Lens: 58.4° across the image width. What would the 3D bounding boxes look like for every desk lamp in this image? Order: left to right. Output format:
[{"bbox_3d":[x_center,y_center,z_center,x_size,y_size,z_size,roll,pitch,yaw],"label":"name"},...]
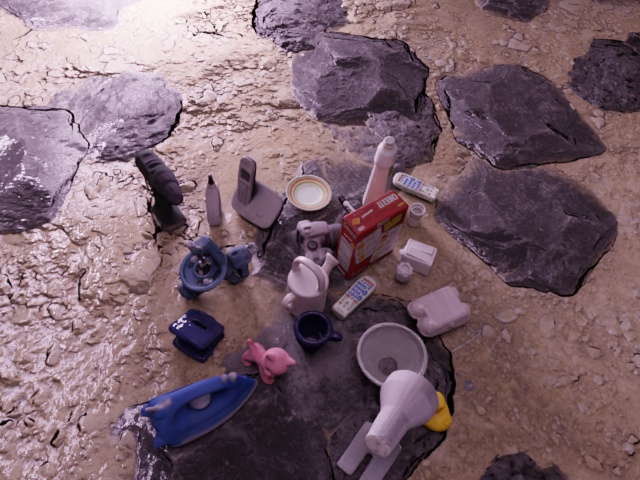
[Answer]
[{"bbox_3d":[0.143,0.395,1.190,0.117,0.213,0.203,32,59,16],"label":"desk lamp"}]

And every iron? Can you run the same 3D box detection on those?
[{"bbox_3d":[-0.253,0.337,1.231,0.259,0.141,0.118,-23,61,-20],"label":"iron"}]

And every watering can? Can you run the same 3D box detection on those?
[{"bbox_3d":[-0.026,0.099,1.387,0.101,0.194,0.173,20,56,8],"label":"watering can"}]

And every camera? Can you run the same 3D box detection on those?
[{"bbox_3d":[0.014,0.005,1.512,0.137,0.101,0.143,-11,57,-13],"label":"camera"}]

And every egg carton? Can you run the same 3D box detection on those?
[{"bbox_3d":[0.300,0.182,1.440,0.150,0.069,0.107,-21,60,-19],"label":"egg carton"}]

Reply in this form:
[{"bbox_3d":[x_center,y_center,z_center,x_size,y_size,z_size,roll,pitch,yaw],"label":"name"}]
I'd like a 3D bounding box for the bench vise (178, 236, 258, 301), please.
[{"bbox_3d":[-0.257,0.038,1.389,0.121,0.220,0.208,37,60,19],"label":"bench vise"}]

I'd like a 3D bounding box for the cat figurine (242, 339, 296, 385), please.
[{"bbox_3d":[-0.119,0.270,1.306,0.127,0.118,0.067,34,59,17],"label":"cat figurine"}]

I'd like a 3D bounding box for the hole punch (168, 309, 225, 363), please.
[{"bbox_3d":[-0.289,0.213,1.344,0.108,0.091,0.101,27,57,12],"label":"hole punch"}]

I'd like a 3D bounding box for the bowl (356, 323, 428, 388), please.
[{"bbox_3d":[0.165,0.284,1.352,0.167,0.075,0.167,3,55,-4],"label":"bowl"}]

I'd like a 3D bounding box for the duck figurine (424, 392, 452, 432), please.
[{"bbox_3d":[0.259,0.377,1.292,0.078,0.086,0.104,-29,63,-23],"label":"duck figurine"}]

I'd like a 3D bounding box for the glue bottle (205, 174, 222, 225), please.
[{"bbox_3d":[-0.284,-0.117,1.520,0.037,0.173,0.078,1,55,-5],"label":"glue bottle"}]

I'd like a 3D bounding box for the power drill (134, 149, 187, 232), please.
[{"bbox_3d":[-0.405,-0.120,1.489,0.076,0.208,0.229,-28,63,-22],"label":"power drill"}]

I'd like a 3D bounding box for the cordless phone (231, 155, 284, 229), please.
[{"bbox_3d":[-0.167,-0.130,1.535,0.147,0.185,0.094,31,58,15],"label":"cordless phone"}]

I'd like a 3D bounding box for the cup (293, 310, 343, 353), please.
[{"bbox_3d":[-0.006,0.230,1.359,0.117,0.095,0.092,15,55,4],"label":"cup"}]
